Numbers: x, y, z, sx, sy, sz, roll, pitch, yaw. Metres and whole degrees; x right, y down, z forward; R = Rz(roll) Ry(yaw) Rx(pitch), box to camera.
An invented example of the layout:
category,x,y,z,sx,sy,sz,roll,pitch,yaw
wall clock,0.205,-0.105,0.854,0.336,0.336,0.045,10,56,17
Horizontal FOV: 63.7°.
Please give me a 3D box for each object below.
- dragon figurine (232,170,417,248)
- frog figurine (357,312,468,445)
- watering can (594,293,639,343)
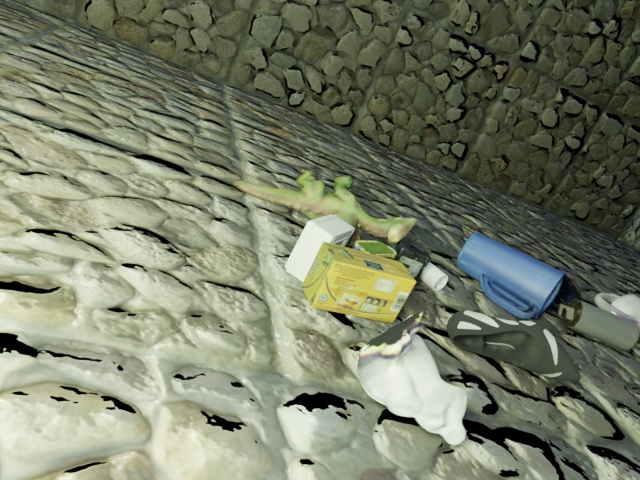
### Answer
category,x,y,z,sx,sy,sz,roll,pitch,yaw
dragon figurine,0.003,-0.057,1.129,0.410,0.120,0.247,5,24,-6
frog figurine,0.127,0.199,0.694,0.159,0.122,0.138,63,13,-1
watering can,0.936,0.229,1.485,0.347,0.102,0.228,9,26,-37
